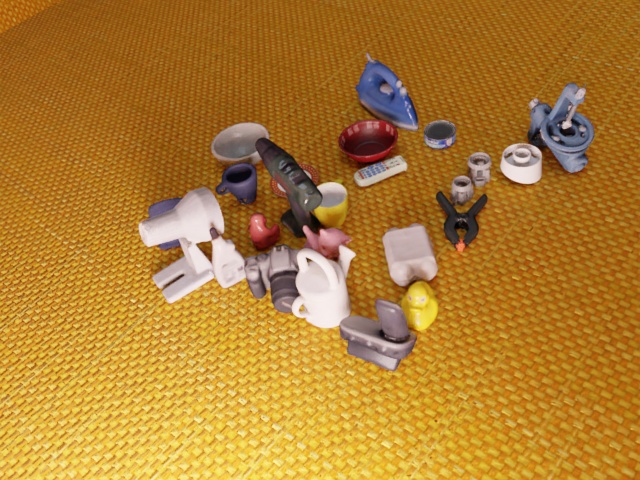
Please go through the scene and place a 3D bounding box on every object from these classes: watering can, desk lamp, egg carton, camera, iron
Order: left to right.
[{"bbox_3d":[-0.306,0.005,1.299,0.203,0.214,0.117,-34,50,-18],"label":"desk lamp"},{"bbox_3d":[-0.094,0.087,1.254,0.143,0.101,0.136,-11,47,3],"label":"camera"},{"bbox_3d":[0.005,0.081,1.173,0.100,0.194,0.173,9,51,20],"label":"watering can"},{"bbox_3d":[0.199,-0.427,1.627,0.119,0.142,0.257,-29,48,-13],"label":"iron"},{"bbox_3d":[0.198,0.031,1.260,0.107,0.069,0.150,-11,47,3],"label":"egg carton"}]

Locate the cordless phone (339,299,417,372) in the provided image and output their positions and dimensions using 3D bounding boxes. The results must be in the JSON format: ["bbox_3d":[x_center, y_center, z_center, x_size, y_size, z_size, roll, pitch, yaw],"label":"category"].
[{"bbox_3d":[0.105,0.155,1.089,0.147,0.185,0.094,13,52,23],"label":"cordless phone"}]

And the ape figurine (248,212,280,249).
[{"bbox_3d":[-0.141,-0.029,1.376,0.077,0.092,0.076,17,54,26],"label":"ape figurine"}]

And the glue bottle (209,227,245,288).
[{"bbox_3d":[-0.214,0.033,1.281,0.078,0.173,0.037,-28,48,-13],"label":"glue bottle"}]

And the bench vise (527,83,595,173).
[{"bbox_3d":[0.561,-0.291,1.366,0.122,0.220,0.206,-34,50,-18],"label":"bench vise"}]

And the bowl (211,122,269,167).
[{"bbox_3d":[-0.216,-0.252,1.608,0.167,0.075,0.167,-6,47,7],"label":"bowl"}]

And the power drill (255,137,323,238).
[{"bbox_3d":[-0.069,-0.115,1.358,0.076,0.209,0.228,-33,50,-17],"label":"power drill"}]

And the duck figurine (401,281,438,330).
[{"bbox_3d":[0.201,0.119,1.167,0.077,0.086,0.104,5,50,17],"label":"duck figurine"}]

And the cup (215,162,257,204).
[{"bbox_3d":[-0.209,-0.132,1.483,0.118,0.095,0.091,-35,50,-19],"label":"cup"}]

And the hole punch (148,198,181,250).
[{"bbox_3d":[-0.370,-0.043,1.441,0.108,0.091,0.101,-14,47,0],"label":"hole punch"}]

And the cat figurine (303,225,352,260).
[{"bbox_3d":[0.012,0.005,1.293,0.127,0.118,0.067,27,59,32],"label":"cat figurine"}]
